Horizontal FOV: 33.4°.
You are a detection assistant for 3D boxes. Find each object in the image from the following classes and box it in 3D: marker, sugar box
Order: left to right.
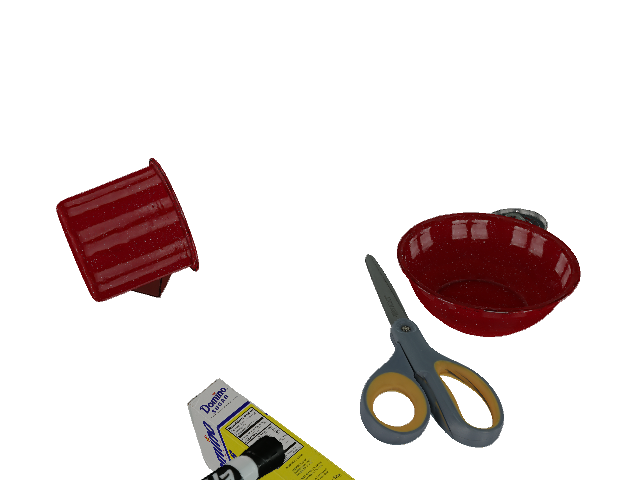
[{"bbox_3d":[-0.055,0.127,0.529,0.020,0.020,0.120,0,15,33],"label":"marker"},{"bbox_3d":[-0.036,0.198,0.902,0.176,0.093,0.048,27,52,35],"label":"sugar box"}]

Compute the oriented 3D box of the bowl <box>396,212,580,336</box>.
[{"bbox_3d":[0.146,0.037,0.955,0.162,0.055,0.162,2,32,-2],"label":"bowl"}]

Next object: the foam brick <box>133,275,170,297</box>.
[{"bbox_3d":[-0.189,0.015,1.072,0.078,0.051,0.053,15,33,2],"label":"foam brick"}]

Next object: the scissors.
[{"bbox_3d":[0.043,0.071,0.708,0.096,0.016,0.202,-13,36,-25],"label":"scissors"}]

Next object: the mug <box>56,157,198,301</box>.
[{"bbox_3d":[-0.151,-0.008,0.814,0.081,0.093,0.117,-23,21,-14],"label":"mug"}]

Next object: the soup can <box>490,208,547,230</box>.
[{"bbox_3d":[0.219,0.023,1.207,0.068,0.102,0.068,-2,29,1],"label":"soup can"}]
